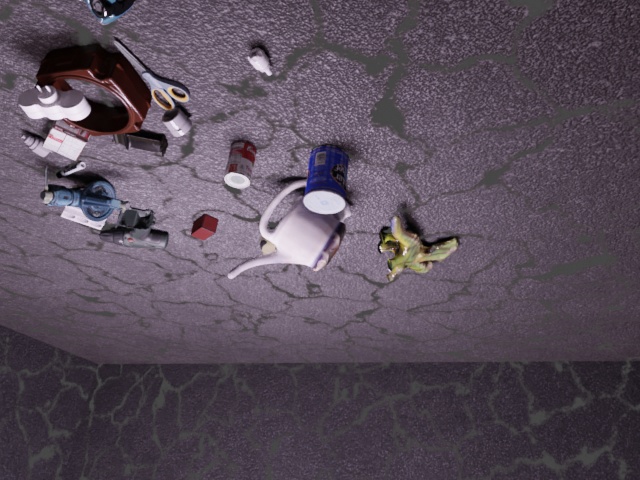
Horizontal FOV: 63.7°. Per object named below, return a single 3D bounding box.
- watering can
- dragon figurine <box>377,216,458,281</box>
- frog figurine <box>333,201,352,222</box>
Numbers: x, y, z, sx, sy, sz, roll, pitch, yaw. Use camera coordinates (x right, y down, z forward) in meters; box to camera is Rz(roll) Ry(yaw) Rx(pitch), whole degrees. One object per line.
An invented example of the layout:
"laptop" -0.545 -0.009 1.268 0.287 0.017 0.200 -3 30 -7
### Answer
"watering can" -0.072 0.005 1.380 0.224 0.350 0.103 34 169 0
"dragon figurine" 0.315 0.019 1.617 0.243 0.124 0.402 -10 154 -6
"frog figurine" 0.005 -0.075 1.498 0.159 0.125 0.135 -43 124 8
